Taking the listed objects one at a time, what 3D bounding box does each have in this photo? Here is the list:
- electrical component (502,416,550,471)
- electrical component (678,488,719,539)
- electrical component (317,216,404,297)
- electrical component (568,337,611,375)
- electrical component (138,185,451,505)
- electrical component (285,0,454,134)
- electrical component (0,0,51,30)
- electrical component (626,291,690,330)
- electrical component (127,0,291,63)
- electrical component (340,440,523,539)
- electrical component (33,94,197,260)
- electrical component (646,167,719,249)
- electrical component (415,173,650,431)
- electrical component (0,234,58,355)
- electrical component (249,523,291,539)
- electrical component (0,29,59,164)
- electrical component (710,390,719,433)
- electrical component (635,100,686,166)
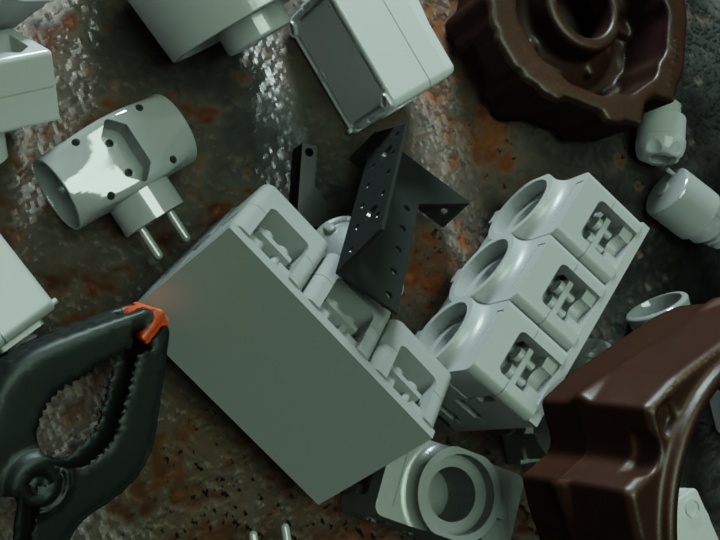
[{"bbox_3d":[0.118,0.096,0.669,0.048,0.055,0.066,-6,83,-27],"label":"electrical component"},{"bbox_3d":[0.189,0.195,0.689,0.100,0.048,0.099,-25,92,-27],"label":"electrical component"},{"bbox_3d":[0.000,0.000,0.622,0.048,0.062,0.048,-20,126,-30],"label":"electrical component"},{"bbox_3d":[0.145,0.076,0.698,0.035,0.035,0.061,13,78,-23],"label":"electrical component"},{"bbox_3d":[-0.034,0.039,0.581,0.150,0.089,0.061,47,32,-11],"label":"electrical component"},{"bbox_3d":[0.005,-0.143,0.655,0.061,0.062,0.096,-33,96,-27],"label":"electrical component"},{"bbox_3d":[-0.225,-0.193,0.535,0.089,0.062,0.150,-22,90,-54],"label":"electrical component"},{"bbox_3d":[0.214,0.053,0.733,0.044,0.044,0.065,-29,99,-27],"label":"electrical component"},{"bbox_3d":[-0.070,-0.155,0.599,0.108,0.108,0.060,-36,103,-27],"label":"electrical component"},{"bbox_3d":[0.044,0.130,0.626,0.089,0.056,0.050,24,71,-20],"label":"electrical component"},{"bbox_3d":[-0.122,-0.044,0.585,0.077,0.043,0.079,-35,96,-27],"label":"electrical component"},{"bbox_3d":[0.239,-0.039,0.762,0.078,0.040,0.040,34,68,-16],"label":"electrical component"},{"bbox_3d":[0.095,0.018,0.653,0.062,0.089,0.150,41,66,-14],"label":"electrical component"},{"bbox_3d":[-0.198,0.012,0.527,0.061,0.062,0.096,-40,98,-26],"label":"electrical component"},{"bbox_3d":[-0.043,0.178,0.582,0.077,0.043,0.079,-7,84,-27],"label":"electrical component"},{"bbox_3d":[-0.201,-0.074,0.548,0.083,0.047,0.075,-21,127,-34],"label":"electrical component"},{"bbox_3d":[0.276,0.063,0.729,0.048,0.100,0.099,-12,86,-15],"label":"electrical component"},{"bbox_3d":[0.215,-0.107,0.767,0.035,0.035,0.061,15,72,-23],"label":"electrical component"}]
